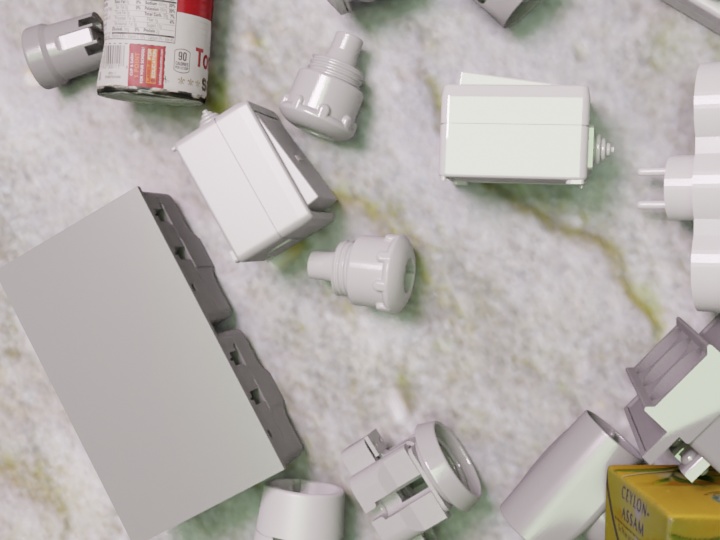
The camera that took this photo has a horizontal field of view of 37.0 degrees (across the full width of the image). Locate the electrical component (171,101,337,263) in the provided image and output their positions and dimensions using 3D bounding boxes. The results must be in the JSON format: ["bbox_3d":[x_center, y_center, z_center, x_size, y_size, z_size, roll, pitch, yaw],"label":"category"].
[{"bbox_3d":[-0.062,-0.059,0.645,0.061,0.062,0.096,-30,86,11],"label":"electrical component"}]

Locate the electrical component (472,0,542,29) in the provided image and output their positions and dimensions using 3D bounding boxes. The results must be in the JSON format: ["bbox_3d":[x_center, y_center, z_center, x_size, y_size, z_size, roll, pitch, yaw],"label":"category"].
[{"bbox_3d":[0.085,-0.194,0.615,0.077,0.044,0.079,48,113,6],"label":"electrical component"}]

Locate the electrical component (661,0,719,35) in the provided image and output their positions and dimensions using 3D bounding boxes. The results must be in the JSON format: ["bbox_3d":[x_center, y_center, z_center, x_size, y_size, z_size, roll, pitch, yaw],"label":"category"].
[{"bbox_3d":[0.196,-0.164,0.582,0.083,0.076,0.047,34,98,9],"label":"electrical component"}]

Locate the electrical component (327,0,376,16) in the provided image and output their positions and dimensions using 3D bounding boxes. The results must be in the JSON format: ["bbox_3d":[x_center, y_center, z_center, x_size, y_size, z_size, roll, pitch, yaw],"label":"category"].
[{"bbox_3d":[-0.004,-0.192,0.621,0.051,0.080,0.080,-17,88,6],"label":"electrical component"}]

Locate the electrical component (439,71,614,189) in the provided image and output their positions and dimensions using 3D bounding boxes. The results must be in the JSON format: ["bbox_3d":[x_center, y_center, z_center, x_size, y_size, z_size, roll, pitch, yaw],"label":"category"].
[{"bbox_3d":[0.096,-0.079,0.612,0.096,0.062,0.061,2,92,11],"label":"electrical component"}]

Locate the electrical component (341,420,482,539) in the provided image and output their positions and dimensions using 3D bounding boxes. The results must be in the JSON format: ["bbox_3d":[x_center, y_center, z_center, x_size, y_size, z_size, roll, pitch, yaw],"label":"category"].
[{"bbox_3d":[0.034,0.125,0.634,0.057,0.058,0.078,-33,85,13],"label":"electrical component"}]

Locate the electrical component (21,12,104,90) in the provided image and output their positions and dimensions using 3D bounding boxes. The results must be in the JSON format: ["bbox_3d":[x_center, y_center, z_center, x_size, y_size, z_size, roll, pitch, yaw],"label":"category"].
[{"bbox_3d":[-0.184,-0.140,0.680,0.046,0.040,0.040,-16,88,6],"label":"electrical component"}]

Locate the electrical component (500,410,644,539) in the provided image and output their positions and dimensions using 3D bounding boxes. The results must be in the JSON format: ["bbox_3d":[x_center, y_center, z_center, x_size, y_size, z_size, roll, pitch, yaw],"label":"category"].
[{"bbox_3d":[0.136,0.135,0.620,0.079,0.043,0.077,41,99,7],"label":"electrical component"}]

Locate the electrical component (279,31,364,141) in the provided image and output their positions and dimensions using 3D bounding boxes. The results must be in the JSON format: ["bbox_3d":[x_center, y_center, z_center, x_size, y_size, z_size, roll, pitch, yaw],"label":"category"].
[{"bbox_3d":[-0.017,-0.111,0.644,0.048,0.048,0.062,22,89,10],"label":"electrical component"}]

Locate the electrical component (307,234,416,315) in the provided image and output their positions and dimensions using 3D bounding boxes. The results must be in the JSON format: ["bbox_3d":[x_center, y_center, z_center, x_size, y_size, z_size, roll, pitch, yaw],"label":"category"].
[{"bbox_3d":[0.000,0.000,0.644,0.062,0.048,0.048,7,93,18],"label":"electrical component"}]

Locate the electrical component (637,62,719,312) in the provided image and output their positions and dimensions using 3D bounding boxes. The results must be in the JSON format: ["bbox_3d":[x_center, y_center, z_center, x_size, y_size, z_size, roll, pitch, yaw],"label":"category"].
[{"bbox_3d":[0.191,-0.046,0.599,0.074,0.052,0.138,2,92,28],"label":"electrical component"}]

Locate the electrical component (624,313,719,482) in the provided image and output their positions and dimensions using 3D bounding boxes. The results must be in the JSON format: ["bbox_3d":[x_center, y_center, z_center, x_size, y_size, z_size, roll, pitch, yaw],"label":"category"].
[{"bbox_3d":[0.183,0.068,0.568,0.063,0.121,0.078,43,99,4],"label":"electrical component"}]

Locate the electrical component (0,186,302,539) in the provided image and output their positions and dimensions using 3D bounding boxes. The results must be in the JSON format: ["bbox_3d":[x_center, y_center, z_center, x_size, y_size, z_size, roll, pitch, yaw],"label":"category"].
[{"bbox_3d":[-0.126,0.057,0.662,0.105,0.060,0.186,-29,86,11],"label":"electrical component"}]

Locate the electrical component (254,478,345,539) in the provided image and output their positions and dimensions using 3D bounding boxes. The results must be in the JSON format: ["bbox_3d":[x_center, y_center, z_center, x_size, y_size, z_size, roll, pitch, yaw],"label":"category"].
[{"bbox_3d":[-0.036,0.154,0.651,0.055,0.055,0.047,6,89,11],"label":"electrical component"}]
